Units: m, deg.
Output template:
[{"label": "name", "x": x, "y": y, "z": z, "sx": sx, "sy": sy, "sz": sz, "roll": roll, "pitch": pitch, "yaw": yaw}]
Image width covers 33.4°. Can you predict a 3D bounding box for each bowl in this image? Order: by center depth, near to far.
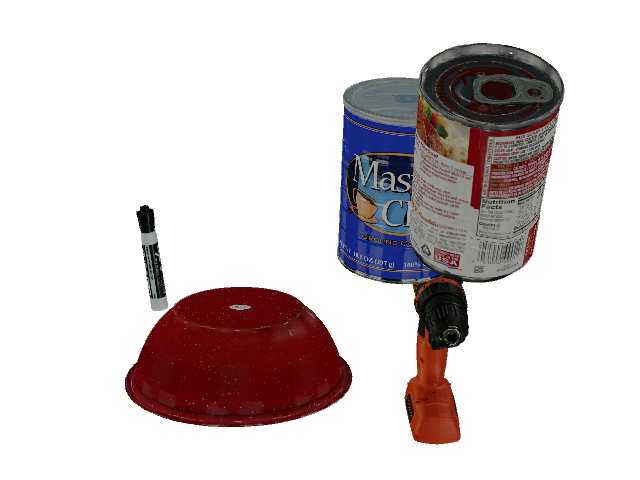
[{"label": "bowl", "x": -0.057, "y": 0.072, "z": 0.751, "sx": 0.162, "sy": 0.055, "sz": 0.162, "roll": 0, "pitch": 16, "yaw": 0}]

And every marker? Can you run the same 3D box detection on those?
[{"label": "marker", "x": -0.185, "y": 0.019, "z": 1.172, "sx": 0.020, "sy": 0.121, "sz": 0.020, "roll": -5, "pitch": 21, "yaw": 2}]

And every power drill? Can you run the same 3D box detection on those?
[{"label": "power drill", "x": 0.126, "y": 0.121, "z": 1.145, "sx": 0.057, "sy": 0.188, "sz": 0.184, "roll": 1, "pitch": 23, "yaw": 0}]

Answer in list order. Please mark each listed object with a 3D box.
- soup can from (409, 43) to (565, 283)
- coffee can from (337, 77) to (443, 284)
[{"label": "soup can", "x": 0.080, "y": -0.037, "z": 0.534, "sx": 0.068, "sy": 0.102, "sz": 0.068, "roll": 0, "pitch": 43, "yaw": 0}, {"label": "coffee can", "x": 0.067, "y": -0.050, "z": 0.865, "sx": 0.103, "sy": 0.140, "sz": 0.103, "roll": 2, "pitch": 26, "yaw": -1}]
